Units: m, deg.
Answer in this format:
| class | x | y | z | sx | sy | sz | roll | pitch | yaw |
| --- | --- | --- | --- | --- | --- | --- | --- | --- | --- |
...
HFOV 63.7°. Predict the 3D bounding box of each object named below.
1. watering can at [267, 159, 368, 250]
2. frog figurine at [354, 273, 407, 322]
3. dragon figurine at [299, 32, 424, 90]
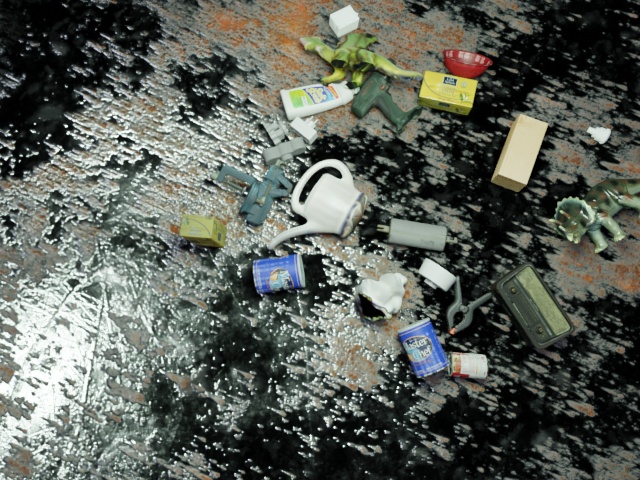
| class | x | y | z | sx | sy | sz | roll | pitch | yaw |
| --- | --- | --- | --- | --- | --- | --- | --- | --- | --- |
| watering can | 0.005 | -0.079 | 1.573 | 0.225 | 0.103 | 0.350 | 29 | 81 | 8 |
| frog figurine | 0.183 | 0.158 | 1.529 | 0.138 | 0.119 | 0.162 | 26 | 46 | 16 |
| dragon figurine | 0.131 | -0.601 | 1.656 | 0.410 | 0.119 | 0.248 | 7 | 56 | 6 |
